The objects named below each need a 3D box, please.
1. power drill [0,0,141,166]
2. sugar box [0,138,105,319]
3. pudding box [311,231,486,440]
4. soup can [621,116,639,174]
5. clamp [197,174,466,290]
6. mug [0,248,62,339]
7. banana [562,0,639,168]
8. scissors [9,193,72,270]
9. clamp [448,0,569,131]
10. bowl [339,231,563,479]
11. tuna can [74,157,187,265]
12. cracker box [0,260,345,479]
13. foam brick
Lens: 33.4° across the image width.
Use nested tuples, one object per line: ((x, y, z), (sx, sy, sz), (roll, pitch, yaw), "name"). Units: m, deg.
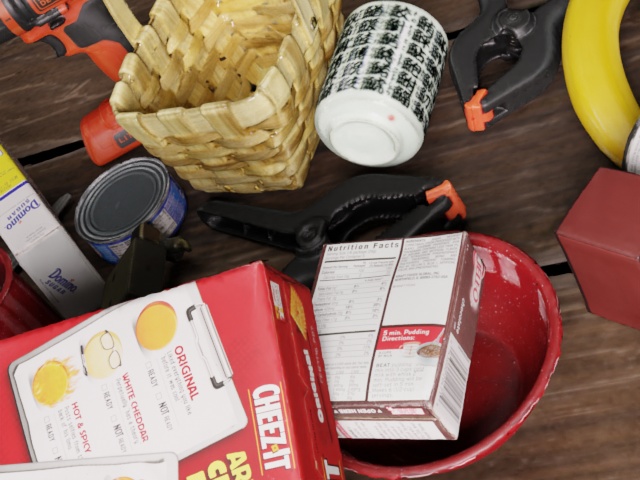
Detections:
((-0.205, -0.148, 0.872), (0.184, 0.187, 0.057), (-27, 45, 6), "power drill")
((-0.231, -0.018, 0.829), (0.048, 0.093, 0.176), (-35, 49, -9), "sugar box")
((0.036, 0.051, 0.579), (0.090, 0.039, 0.113), (-6, 49, 28), "pudding box")
((0.231, -0.038, 0.599), (0.068, 0.068, 0.102), (-47, 45, -13), "soup can")
((-0.005, 0.001, 0.730), (0.210, 0.036, 0.164), (-26, 44, 15), "clamp")
((-0.249, 0.073, 0.781), (0.093, 0.081, 0.117), (24, 68, 42), "mug")
((0.194, -0.125, 0.706), (0.070, 0.037, 0.197), (0, 60, 23), "banana")
((-0.285, 0.039, 0.881), (0.096, 0.016, 0.201), (2, 54, 33), "scissors")
((0.152, -0.151, 0.768), (0.120, 0.039, 0.171), (4, 61, 27), "clamp")
((0.065, 0.074, 0.611), (0.162, 0.055, 0.162), (-17, 46, 18), "bowl")
((-0.148, -0.023, 0.839), (0.086, 0.033, 0.086), (-17, 46, 18), "tuna can")
((-0.097, 0.121, 0.540), (0.214, 0.072, 0.164), (-17, 71, 18), "cracker box")
((0.173, 0.006, 0.589), (0.051, 0.078, 0.053), (20, 65, 42), "foam brick")
